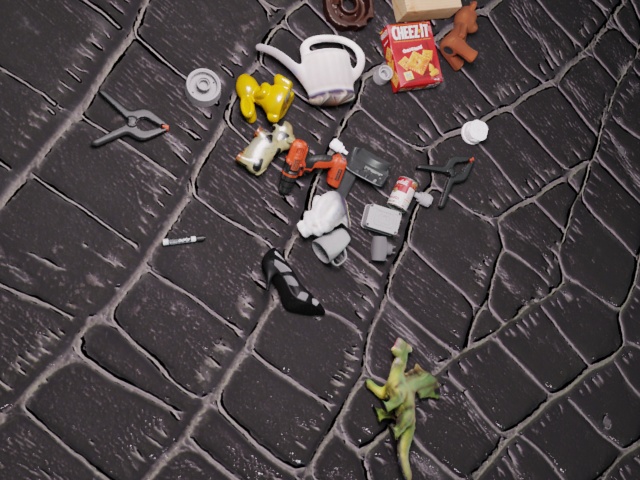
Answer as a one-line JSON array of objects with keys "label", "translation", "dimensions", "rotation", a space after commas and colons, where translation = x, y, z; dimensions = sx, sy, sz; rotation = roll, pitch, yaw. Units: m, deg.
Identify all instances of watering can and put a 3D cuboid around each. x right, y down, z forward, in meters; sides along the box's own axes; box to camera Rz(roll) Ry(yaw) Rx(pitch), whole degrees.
[{"label": "watering can", "translation": [-0.017, -0.524, 1.603], "dimensions": [0.349, 0.103, 0.225], "rotation": [-9, 89, -16]}]

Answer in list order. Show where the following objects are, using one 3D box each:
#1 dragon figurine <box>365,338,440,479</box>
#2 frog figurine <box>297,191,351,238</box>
[{"label": "dragon figurine", "translation": [0.287, 0.507, 1.612], "dimensions": [0.245, 0.121, 0.409], "rotation": [-21, 93, -24]}, {"label": "frog figurine", "translation": [0.005, -0.079, 1.572], "dimensions": [0.160, 0.120, 0.140], "rotation": [-12, 57, -8]}]
